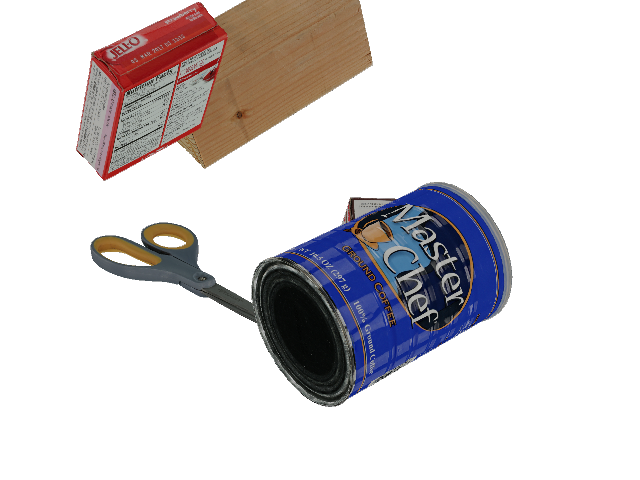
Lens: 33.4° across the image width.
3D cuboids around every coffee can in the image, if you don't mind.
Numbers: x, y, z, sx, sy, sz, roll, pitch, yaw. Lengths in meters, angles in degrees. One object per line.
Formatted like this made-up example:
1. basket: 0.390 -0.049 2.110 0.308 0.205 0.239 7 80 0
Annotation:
1. coffee can: 0.041 0.033 0.701 0.140 0.103 0.103 -25 14 -31

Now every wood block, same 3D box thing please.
1. wood block: -0.061 -0.175 1.057 0.206 0.091 0.090 -33 49 -15

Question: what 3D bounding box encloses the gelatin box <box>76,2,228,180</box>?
1. gelatin box: -0.094 -0.082 0.588 0.073 0.030 0.089 -35 -15 -32

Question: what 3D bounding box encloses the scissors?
1. scissors: -0.090 0.025 0.853 0.202 0.016 0.096 16 30 22

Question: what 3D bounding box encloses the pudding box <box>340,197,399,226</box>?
1. pudding box: 0.076 -0.003 1.024 0.113 0.039 0.090 0 -30 -10
